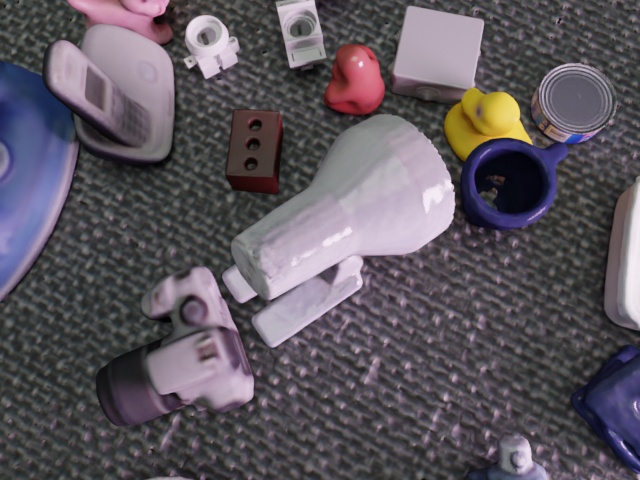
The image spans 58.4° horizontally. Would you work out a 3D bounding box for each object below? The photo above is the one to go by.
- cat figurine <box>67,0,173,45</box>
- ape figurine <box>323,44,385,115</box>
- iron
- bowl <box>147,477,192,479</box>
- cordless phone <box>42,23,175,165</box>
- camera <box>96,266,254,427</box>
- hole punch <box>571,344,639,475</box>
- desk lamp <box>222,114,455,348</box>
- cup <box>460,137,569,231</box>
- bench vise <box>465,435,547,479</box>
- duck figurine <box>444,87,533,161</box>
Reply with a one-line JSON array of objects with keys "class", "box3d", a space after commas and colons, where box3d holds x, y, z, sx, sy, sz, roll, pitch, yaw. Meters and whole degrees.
[{"class": "cat figurine", "box3d": [-0.214, -0.271, 0.632, 0.128, 0.118, 0.067, -15, 77, -3]}, {"class": "ape figurine", "box3d": [0.036, -0.181, 0.623, 0.078, 0.092, 0.076, -40, 80, -8]}, {"class": "iron", "box3d": [-0.336, -0.072, 0.576, 0.118, 0.141, 0.258, 4, 77, 2]}, {"class": "bowl", "box3d": [-0.135, 0.299, 0.524, 0.167, 0.075, 0.167, 0, 77, 0]}, {"class": "cordless phone", "box3d": [-0.213, -0.166, 0.574, 0.094, 0.185, 0.147, -5, 77, 0]}, {"class": "camera", "box3d": [-0.148, 0.111, 0.554, 0.137, 0.101, 0.143, -22, 78, -4]}, {"class": "hole punch", "box3d": [0.317, 0.164, 0.544, 0.101, 0.091, 0.108, -40, 80, -8]}, {"class": "desk lamp", "box3d": [0.005, 0.002, 0.520, 0.203, 0.213, 0.118, -36, 79, -7]}, {"class": "cup", "box3d": [0.193, -0.055, 0.592, 0.118, 0.095, 0.091, -32, 79, -6]}, {"class": "bench vise", "box3d": [0.170, 0.275, 0.454, 0.121, 0.220, 0.207, -25, 78, -5]}, {"class": "duck figurine", "box3d": [0.187, -0.122, 0.612, 0.104, 0.086, 0.077, 40, 81, 9]}]
